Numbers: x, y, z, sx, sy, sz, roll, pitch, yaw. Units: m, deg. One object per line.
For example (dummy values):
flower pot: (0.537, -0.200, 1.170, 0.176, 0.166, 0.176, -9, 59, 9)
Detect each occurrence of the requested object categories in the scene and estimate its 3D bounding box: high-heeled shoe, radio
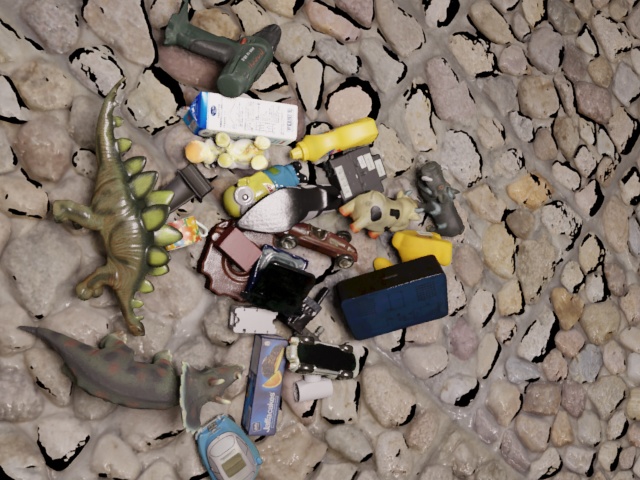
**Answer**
high-heeled shoe: (-0.064, -0.066, 1.104, 0.249, 0.145, 0.086, -14, 95, -18)
radio: (0.161, 0.128, 1.170, 0.230, 0.073, 0.130, -16, 124, 3)

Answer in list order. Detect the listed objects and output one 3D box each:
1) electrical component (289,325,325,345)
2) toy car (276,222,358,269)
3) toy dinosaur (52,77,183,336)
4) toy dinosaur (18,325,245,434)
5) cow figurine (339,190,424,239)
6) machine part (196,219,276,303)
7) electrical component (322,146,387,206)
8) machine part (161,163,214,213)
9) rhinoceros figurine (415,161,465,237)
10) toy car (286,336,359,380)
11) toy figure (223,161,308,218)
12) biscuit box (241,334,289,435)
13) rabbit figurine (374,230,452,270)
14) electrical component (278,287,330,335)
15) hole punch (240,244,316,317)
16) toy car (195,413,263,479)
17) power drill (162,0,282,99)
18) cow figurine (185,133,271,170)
electrical component: (-0.034, 0.218, 1.179, 0.063, 0.021, 0.094, 45, 76, -16)
toy car: (-0.002, -0.003, 1.154, 0.202, 0.053, 0.089, 20, 39, -19)
toy dinosaur: (-0.363, -0.046, 0.974, 0.199, 0.105, 0.470, -11, 102, -3)
toy dinosaur: (-0.344, 0.245, 0.966, 0.405, 0.192, 0.131, 19, 81, -22)
cow figurine: (0.145, -0.063, 1.189, 0.194, 0.127, 0.085, 15, 43, -55)
machine part: (-0.163, 0.044, 1.109, 0.179, 0.056, 0.179, -1, 92, -22)
electrical component: (0.084, -0.145, 1.205, 0.134, 0.058, 0.114, -22, 100, -20)
machine part: (-0.284, -0.090, 1.070, 0.139, 0.039, 0.084, -39, 109, -19)
rhinoceros figurine: (0.277, -0.091, 1.255, 0.073, 0.112, 0.190, -30, 109, -17)
toy car: (0.007, 0.254, 1.148, 0.201, 0.056, 0.073, 20, 59, -37)
toy figure: (-0.115, -0.103, 1.116, 0.180, 0.089, 0.082, -33, 92, -27)
biscuit box: (-0.116, 0.302, 1.126, 0.063, 0.059, 0.202, 9, 87, -22)
rabbit figurine: (0.213, 0.070, 1.232, 0.162, 0.122, 0.173, 0, 109, -19)
electrical component: (-0.031, 0.140, 1.152, 0.047, 0.075, 0.119, 40, 81, -18)
hole punch: (-0.082, 0.080, 1.079, 0.142, 0.092, 0.115, 22, 114, -25)
toy car: (-0.178, 0.436, 1.081, 0.109, 0.103, 0.161, -29, 103, -20)
power drill: (-0.194, -0.395, 1.070, 0.207, 0.086, 0.232, 28, 55, -19)
cow figurine: (-0.183, -0.176, 1.089, 0.167, 0.098, 0.068, 3, 92, -3)
